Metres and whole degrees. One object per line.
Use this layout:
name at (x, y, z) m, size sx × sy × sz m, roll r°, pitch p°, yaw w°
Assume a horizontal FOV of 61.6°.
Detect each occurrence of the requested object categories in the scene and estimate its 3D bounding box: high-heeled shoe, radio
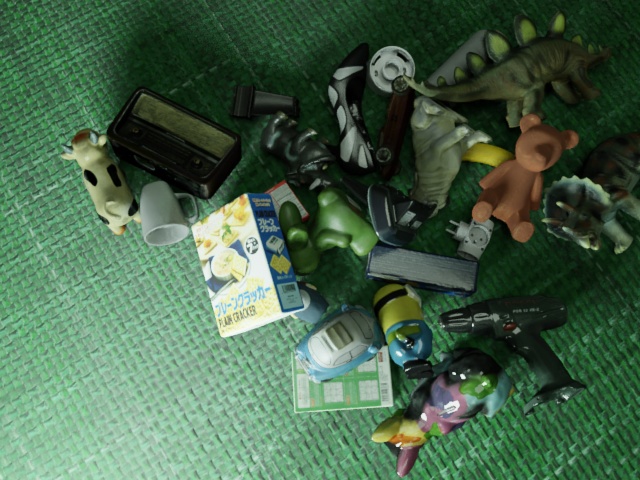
high-heeled shoe at (0.085, -0.252, 1.037) m, size 0.145 × 0.086 × 0.248 m, roll 25°, pitch 96°, yaw 22°
radio at (-0.276, -0.181, 1.020) m, size 0.230 × 0.073 × 0.131 m, roll 27°, pitch 67°, yaw 5°

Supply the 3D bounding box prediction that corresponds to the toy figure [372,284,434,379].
toy figure at (0.145, 0.152, 0.933) m, size 0.089 × 0.082 × 0.180 m, roll 5°, pitch 46°, yaw -12°

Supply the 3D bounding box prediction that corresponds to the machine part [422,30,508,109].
machine part at (0.284, -0.337, 1.072) m, size 0.079 × 0.079 × 0.243 m, roll 43°, pitch 81°, yaw 7°

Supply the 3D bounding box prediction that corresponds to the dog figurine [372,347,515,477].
dog figurine at (0.193, 0.288, 0.893) m, size 0.219 × 0.191 × 0.108 m, roll -37°, pitch 88°, yaw -24°

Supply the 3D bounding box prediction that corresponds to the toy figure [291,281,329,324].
toy figure at (-0.057, 0.093, 0.986) m, size 0.154 × 0.057 × 0.064 m, roll 33°, pitch 59°, yaw 8°

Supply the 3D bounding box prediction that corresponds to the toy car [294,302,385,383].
toy car at (0.034, 0.172, 0.936) m, size 0.162 × 0.102 × 0.109 m, roll -28°, pitch 68°, yaw -15°

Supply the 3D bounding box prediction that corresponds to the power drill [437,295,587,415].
power drill at (0.345, 0.195, 0.942) m, size 0.232 × 0.085 × 0.207 m, roll -12°, pitch 50°, yaw -10°

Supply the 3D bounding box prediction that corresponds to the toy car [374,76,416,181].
toy car at (0.142, -0.214, 1.029) m, size 0.053 × 0.089 × 0.202 m, roll 14°, pitch 88°, yaw 17°

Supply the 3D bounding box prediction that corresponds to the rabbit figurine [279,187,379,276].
rabbit figurine at (-0.002, -0.003, 0.962) m, size 0.170 × 0.159 × 0.121 m, roll -45°, pitch 44°, yaw 13°

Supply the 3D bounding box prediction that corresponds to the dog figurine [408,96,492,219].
dog figurine at (0.200, -0.156, 1.015) m, size 0.190 × 0.121 × 0.172 m, roll -56°, pitch 45°, yaw 24°

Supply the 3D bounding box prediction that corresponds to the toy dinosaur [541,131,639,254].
toy dinosaur at (0.564, -0.121, 1.018) m, size 0.192 × 0.131 × 0.405 m, roll 35°, pitch 74°, yaw 6°

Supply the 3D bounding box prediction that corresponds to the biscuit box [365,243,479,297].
biscuit box at (0.188, 0.057, 0.996) m, size 0.203 × 0.059 × 0.063 m, roll 11°, pitch 77°, yaw 2°

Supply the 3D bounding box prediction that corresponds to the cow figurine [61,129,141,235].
cow figurine at (-0.401, -0.115, 0.987) m, size 0.085 × 0.127 × 0.195 m, roll -25°, pitch 82°, yaw -9°

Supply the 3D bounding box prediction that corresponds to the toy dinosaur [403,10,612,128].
toy dinosaur at (0.379, -0.316, 1.021) m, size 0.471 × 0.105 × 0.198 m, roll -22°, pitch 97°, yaw -18°

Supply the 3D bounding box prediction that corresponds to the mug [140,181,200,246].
mug at (-0.285, -0.059, 1.001) m, size 0.110 × 0.080 × 0.107 m, roll -22°, pitch 70°, yaw 0°

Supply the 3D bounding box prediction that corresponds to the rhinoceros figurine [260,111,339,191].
rhinoceros figurine at (-0.037, -0.159, 1.014) m, size 0.190 × 0.073 × 0.112 m, roll 41°, pitch 97°, yaw 18°

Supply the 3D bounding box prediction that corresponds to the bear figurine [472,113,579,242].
bear figurine at (0.372, -0.116, 0.967) m, size 0.120 × 0.132 × 0.195 m, roll 28°, pitch 123°, yaw 2°

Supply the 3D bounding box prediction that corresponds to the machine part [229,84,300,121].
machine part at (-0.107, -0.271, 1.071) m, size 0.139 × 0.039 × 0.084 m, roll 8°, pitch 72°, yaw 2°

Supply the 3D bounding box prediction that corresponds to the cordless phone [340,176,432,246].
cordless phone at (0.095, -0.073, 0.966) m, size 0.184 × 0.146 × 0.088 m, roll 39°, pitch 103°, yaw 26°
